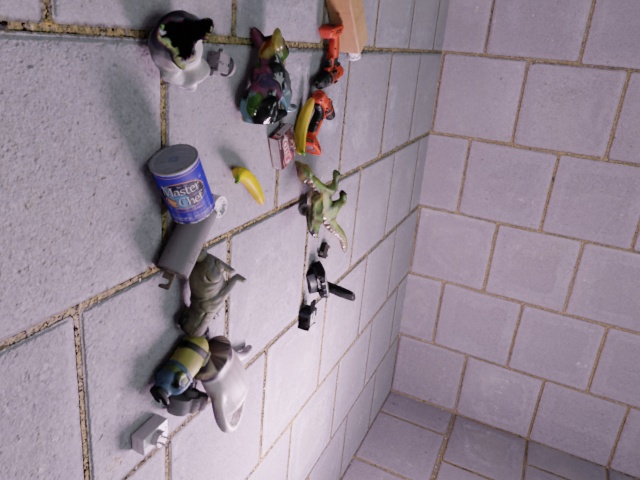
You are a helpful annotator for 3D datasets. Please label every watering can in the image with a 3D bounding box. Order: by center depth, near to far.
[{"bbox_3d":[-0.256,0.358,1.435,0.355,0.104,0.220,-90,163,-60],"label":"watering can"}]

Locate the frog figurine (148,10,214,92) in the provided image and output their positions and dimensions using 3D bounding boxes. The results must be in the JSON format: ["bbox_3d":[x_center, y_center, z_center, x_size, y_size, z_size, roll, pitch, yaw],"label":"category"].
[{"bbox_3d":[-0.278,-0.374,1.031,0.158,0.122,0.138,158,-58,-73],"label":"frog figurine"}]

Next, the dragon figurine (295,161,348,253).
[{"bbox_3d":[0.005,-0.088,1.743,0.247,0.122,0.404,-47,124,-54],"label":"dragon figurine"}]
